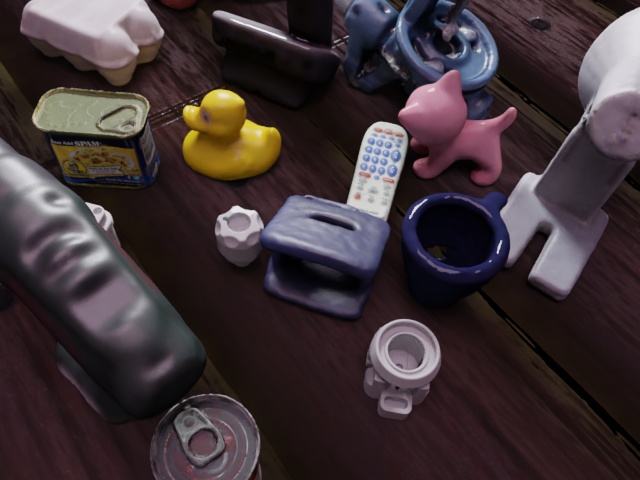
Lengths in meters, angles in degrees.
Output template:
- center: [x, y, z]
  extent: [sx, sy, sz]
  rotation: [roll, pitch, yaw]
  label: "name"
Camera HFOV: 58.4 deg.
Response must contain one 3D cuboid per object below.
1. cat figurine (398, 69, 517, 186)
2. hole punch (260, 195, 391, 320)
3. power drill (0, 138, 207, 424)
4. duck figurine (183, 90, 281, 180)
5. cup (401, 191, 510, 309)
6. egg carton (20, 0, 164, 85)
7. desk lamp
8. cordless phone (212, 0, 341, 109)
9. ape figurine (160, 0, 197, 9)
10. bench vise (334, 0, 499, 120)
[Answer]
- center: [0.139, -0.120, 0.593]
  extent: [0.128, 0.118, 0.067]
  rotation: [3, 56, -3]
  label: "cat figurine"
- center: [0.005, 0.002, 0.516]
  extent: [0.108, 0.091, 0.101]
  rotation: [16, 56, 6]
  label: "hole punch"
- center: [-0.168, 0.044, 0.402]
  extent: [0.229, 0.208, 0.076]
  rotation: [38, 61, 19]
  label: "power drill"
- center: [-0.092, -0.114, 0.589]
  extent: [0.104, 0.086, 0.077]
  rotation: [2, 56, -3]
  label: "duck figurine"
- center: [0.120, 0.011, 0.518]
  extent: [0.091, 0.095, 0.118]
  rotation: [40, 62, 20]
  label: "cup"
- center: [-0.265, -0.248, 0.672]
  extent: [0.150, 0.069, 0.107]
  rotation: [24, 57, 11]
  label: "egg carton"
- center: [0.261, -0.083, 0.522]
  extent: [0.117, 0.213, 0.203]
  rotation: [31, 59, 16]
  label: "desk lamp"
- center: [-0.047, -0.251, 0.624]
  extent: [0.147, 0.185, 0.094]
  rotation: [20, 57, 9]
  label: "cordless phone"
- center: [-0.189, -0.353, 0.736]
  extent: [0.078, 0.092, 0.076]
  rotation: [-9, 57, -11]
  label: "ape figurine"
- center: [0.103, -0.232, 0.603]
  extent: [0.207, 0.220, 0.121]
  rotation: [18, 57, 7]
  label: "bench vise"
